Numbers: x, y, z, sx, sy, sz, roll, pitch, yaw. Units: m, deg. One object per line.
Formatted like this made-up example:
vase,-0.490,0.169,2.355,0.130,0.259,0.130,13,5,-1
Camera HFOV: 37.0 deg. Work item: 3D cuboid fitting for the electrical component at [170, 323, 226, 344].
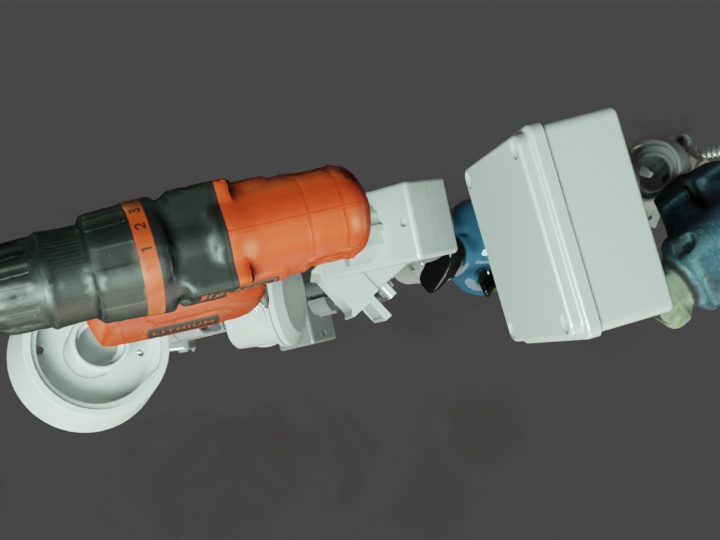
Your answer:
electrical component,-0.156,0.036,0.969,0.059,0.053,0.095,-14,177,18

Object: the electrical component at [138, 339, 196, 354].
electrical component,-0.214,0.054,1.059,0.096,0.061,0.061,-5,176,-2

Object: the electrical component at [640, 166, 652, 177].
electrical component,0.233,-0.069,0.847,0.040,0.040,0.078,-13,177,-11

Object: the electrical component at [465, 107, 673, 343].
electrical component,0.107,-0.020,0.573,0.056,0.108,0.109,-15,177,-10

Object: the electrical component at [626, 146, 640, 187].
electrical component,0.128,-0.052,0.675,0.081,0.043,0.043,-12,177,-12

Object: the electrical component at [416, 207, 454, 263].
electrical component,0.041,-0.028,0.728,0.045,0.045,0.055,-13,177,4

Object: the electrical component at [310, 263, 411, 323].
electrical component,0.000,0.000,0.821,0.063,0.078,0.121,-43,180,-5

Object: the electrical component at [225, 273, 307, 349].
electrical component,-0.076,0.023,0.854,0.051,0.080,0.080,-9,178,13

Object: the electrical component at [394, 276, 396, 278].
electrical component,0.044,-0.012,1.056,0.043,0.043,0.081,-13,177,3

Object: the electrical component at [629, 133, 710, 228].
electrical component,0.200,-0.062,0.715,0.048,0.066,0.055,25,-171,31

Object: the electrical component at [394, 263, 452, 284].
electrical component,0.057,-0.014,0.979,0.055,0.055,0.047,-10,179,-42

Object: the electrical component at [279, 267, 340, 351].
electrical component,-0.041,0.026,1.006,0.076,0.083,0.047,-15,177,26

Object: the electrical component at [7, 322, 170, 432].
electrical component,-0.184,0.054,0.741,0.108,0.108,0.060,-12,171,-26

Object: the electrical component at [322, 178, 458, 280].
electrical component,0.001,-0.023,0.655,0.083,0.047,0.076,-13,179,43
